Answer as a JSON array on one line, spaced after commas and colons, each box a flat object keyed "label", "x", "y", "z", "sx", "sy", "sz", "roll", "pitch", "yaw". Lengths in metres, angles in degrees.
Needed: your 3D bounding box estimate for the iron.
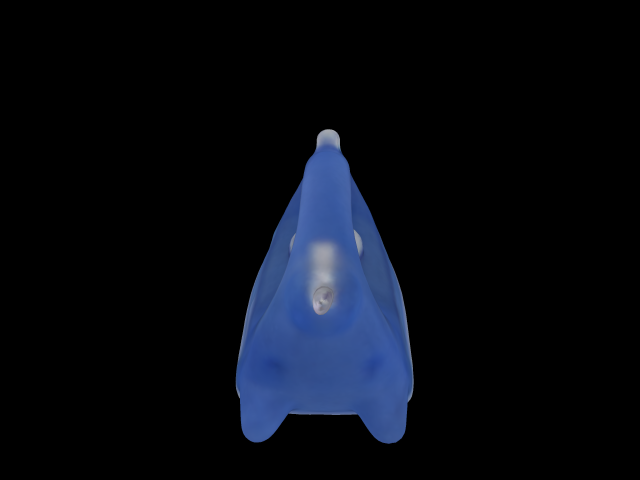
[{"label": "iron", "x": 0.004, "y": 0.001, "z": 0.400, "sx": 0.118, "sy": 0.141, "sz": 0.258, "roll": 0, "pitch": 43, "yaw": 0}]
